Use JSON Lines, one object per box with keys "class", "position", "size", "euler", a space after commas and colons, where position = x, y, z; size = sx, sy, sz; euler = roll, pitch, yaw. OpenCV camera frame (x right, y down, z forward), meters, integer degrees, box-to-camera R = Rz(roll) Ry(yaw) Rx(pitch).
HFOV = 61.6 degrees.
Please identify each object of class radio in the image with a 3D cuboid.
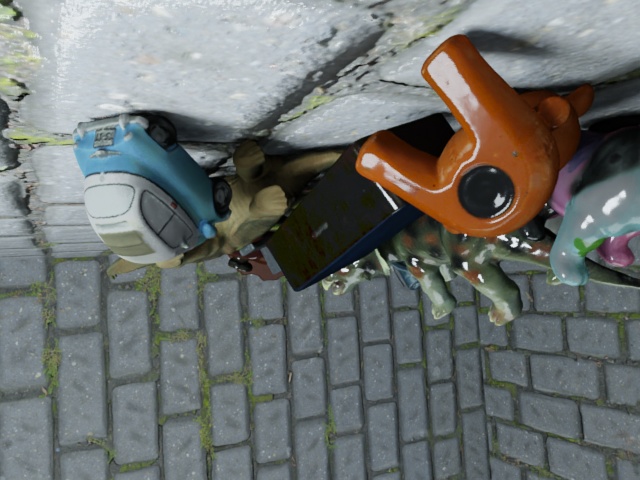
{"class": "radio", "position": [0.046, -0.032, 0.555], "size": [0.131, 0.073, 0.229], "euler": [-26, 171, -34]}

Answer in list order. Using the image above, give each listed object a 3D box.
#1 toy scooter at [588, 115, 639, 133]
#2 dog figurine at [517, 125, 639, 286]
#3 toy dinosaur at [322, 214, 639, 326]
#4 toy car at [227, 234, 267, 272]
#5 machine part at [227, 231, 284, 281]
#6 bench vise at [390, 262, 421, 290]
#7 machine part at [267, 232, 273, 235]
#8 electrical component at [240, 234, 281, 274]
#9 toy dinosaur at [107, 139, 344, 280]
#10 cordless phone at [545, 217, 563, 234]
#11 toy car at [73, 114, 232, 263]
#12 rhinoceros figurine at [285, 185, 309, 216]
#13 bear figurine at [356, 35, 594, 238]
{"class": "toy scooter", "position": [0.373, -0.067, 0.564], "size": [0.184, 0.135, 0.075], "euler": [-4, 178, 20]}
{"class": "dog figurine", "position": [0.271, -0.076, 0.470], "size": [0.108, 0.192, 0.219], "euler": [-8, 140, -26]}
{"class": "toy dinosaur", "position": [0.169, -0.001, 0.657], "size": [0.405, 0.192, 0.131], "euler": [-14, -146, 49]}
{"class": "toy car", "position": [-0.180, -0.015, 0.833], "size": [0.202, 0.089, 0.053], "euler": [14, -174, 1]}
{"class": "machine part", "position": [-0.083, -0.004, 0.918], "size": [0.179, 0.056, 0.179], "euler": [-2, 132, -3]}
{"class": "bench vise", "position": [0.186, -0.015, 1.200], "size": [0.129, 0.224, 0.240], "euler": [-8, 147, -8]}
{"class": "machine part", "position": [-0.042, -0.033, 1.070], "size": [0.202, 0.087, 0.201], "euler": [-5, 177, 40]}
{"class": "electrical component", "position": [-0.040, 0.009, 0.680], "size": [0.075, 0.047, 0.119], "euler": [-30, 178, 43]}
{"class": "toy dinosaur", "position": [-0.137, -0.021, 0.678], "size": [0.472, 0.105, 0.198], "euler": [-18, 174, 22]}
{"class": "cordless phone", "position": [0.266, -0.073, 0.652], "size": [0.147, 0.089, 0.184], "euler": [24, 158, -5]}
{"class": "toy car", "position": [-0.155, -0.033, 0.487], "size": [0.109, 0.103, 0.161], "euler": [-4, 148, 18]}
{"class": "rhinoceros figurine", "position": [-0.002, -0.003, 0.843], "size": [0.112, 0.073, 0.190], "euler": [-40, 124, 19]}
{"class": "bear figurine", "position": [0.135, -0.084, 0.413], "size": [0.120, 0.132, 0.196], "euler": [-52, 176, 39]}
